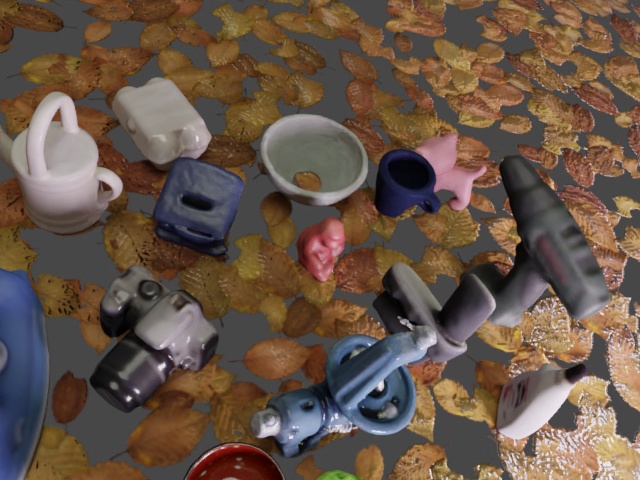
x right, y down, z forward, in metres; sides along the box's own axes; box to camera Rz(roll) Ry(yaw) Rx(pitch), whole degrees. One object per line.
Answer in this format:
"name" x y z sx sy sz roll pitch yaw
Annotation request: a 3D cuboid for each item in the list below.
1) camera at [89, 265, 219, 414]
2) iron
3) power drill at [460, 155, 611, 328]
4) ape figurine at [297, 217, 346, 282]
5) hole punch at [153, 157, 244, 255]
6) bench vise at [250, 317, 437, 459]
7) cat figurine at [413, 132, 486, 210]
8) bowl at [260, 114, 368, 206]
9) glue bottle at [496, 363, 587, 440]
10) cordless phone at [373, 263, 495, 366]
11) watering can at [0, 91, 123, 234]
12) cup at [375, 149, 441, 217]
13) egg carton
"camera" -0.208 0.116 0.663 0.143 0.100 0.137 35 55 8
"iron" -0.347 0.130 0.588 0.119 0.141 0.258 -11 61 -22
"power drill" 0.285 0.025 0.802 0.076 0.208 0.229 -21 66 -27
"ape figurine" 0.007 0.003 0.806 0.078 0.092 0.076 -24 67 -28
"hole punch" -0.165 -0.046 0.789 0.108 0.091 0.101 18 54 -4
"bench vise" 0.037 0.171 0.625 0.208 0.219 0.121 -32 71 -31
"cat figurine" 0.205 -0.121 0.930 0.128 0.117 0.067 19 54 -3
"bowl" -0.014 -0.111 0.886 0.167 0.074 0.167 8 56 -11
"glue bottle" 0.277 0.189 0.713 0.037 0.173 0.078 20 54 -2
"cordless phone" 0.155 0.072 0.747 0.094 0.185 0.147 -25 67 -28
"watering can" -0.335 -0.101 0.711 0.173 0.194 0.101 1 57 -15
"cup" 0.132 -0.070 0.889 0.092 0.095 0.117 -31 70 -31
"egg carton" -0.241 -0.178 0.866 0.107 0.069 0.150 -30 70 -30
